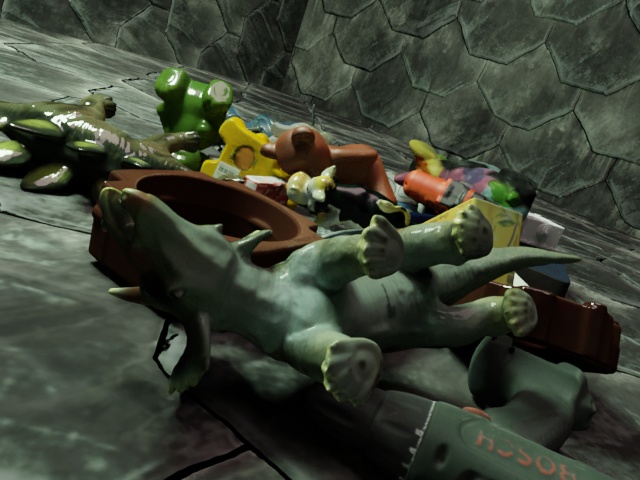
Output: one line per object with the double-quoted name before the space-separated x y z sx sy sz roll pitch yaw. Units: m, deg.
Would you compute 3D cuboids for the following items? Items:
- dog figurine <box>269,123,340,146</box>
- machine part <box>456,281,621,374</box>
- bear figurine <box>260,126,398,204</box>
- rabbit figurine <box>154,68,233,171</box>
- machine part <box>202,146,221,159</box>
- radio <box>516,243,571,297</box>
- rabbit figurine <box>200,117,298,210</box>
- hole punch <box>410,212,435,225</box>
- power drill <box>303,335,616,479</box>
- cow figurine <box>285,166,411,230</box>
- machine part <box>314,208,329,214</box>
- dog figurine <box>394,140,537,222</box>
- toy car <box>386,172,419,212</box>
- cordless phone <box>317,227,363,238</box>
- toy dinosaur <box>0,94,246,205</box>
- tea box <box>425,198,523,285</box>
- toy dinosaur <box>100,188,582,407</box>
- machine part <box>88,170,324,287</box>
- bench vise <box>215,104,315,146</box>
"dog figurine" -0.008 -0.178 1.024 0.190 0.121 0.173 -24 22 -40
"machine part" 0.222 0.092 0.576 0.179 0.056 0.179 17 -13 4
"bear figurine" 0.014 -0.101 0.821 0.120 0.132 0.196 -16 -10 40
"rabbit figurine" -0.226 -0.168 0.879 0.121 0.170 0.159 17 -24 -13
"machine part" -0.201 -0.157 1.030 0.084 0.039 0.139 -7 33 -39
"radio" 0.344 0.052 0.924 0.131 0.073 0.229 23 16 14
"rabbit figurine" -0.101 -0.121 0.908 0.162 0.121 0.173 17 -2 1
"hole punch" 0.126 -0.012 0.861 0.142 0.092 0.116 -2 24 -42
"power drill" 0.127 0.137 0.419 0.232 0.086 0.207 23 13 26
"cow figurine" 0.038 -0.048 0.743 0.167 0.068 0.098 26 -25 -19
"machine part" 0.024 -0.096 1.019 0.079 0.079 0.243 21 16 3
"dog figurine" 0.249 -0.101 0.961 0.219 0.108 0.191 21 10 -3
"toy car" 0.140 -0.081 1.057 0.109 0.102 0.162 9 18 -29
"cordless phone" -0.001 -0.003 0.705 0.184 0.088 0.146 27 19 35
"toy dinosaur" -0.329 -0.131 0.708 0.472 0.105 0.199 15 21 0
"tea box" 0.170 0.020 0.670 0.068 0.098 0.169 17 -17 -12
"toy dinosaur" 0.033 0.044 0.431 0.404 0.131 0.192 4 -7 -40
"machine part" -0.115 0.000 0.564 0.201 0.087 0.201 29 18 26
"bench vise" -0.124 -0.224 1.144 0.240 0.128 0.224 -12 39 -28
